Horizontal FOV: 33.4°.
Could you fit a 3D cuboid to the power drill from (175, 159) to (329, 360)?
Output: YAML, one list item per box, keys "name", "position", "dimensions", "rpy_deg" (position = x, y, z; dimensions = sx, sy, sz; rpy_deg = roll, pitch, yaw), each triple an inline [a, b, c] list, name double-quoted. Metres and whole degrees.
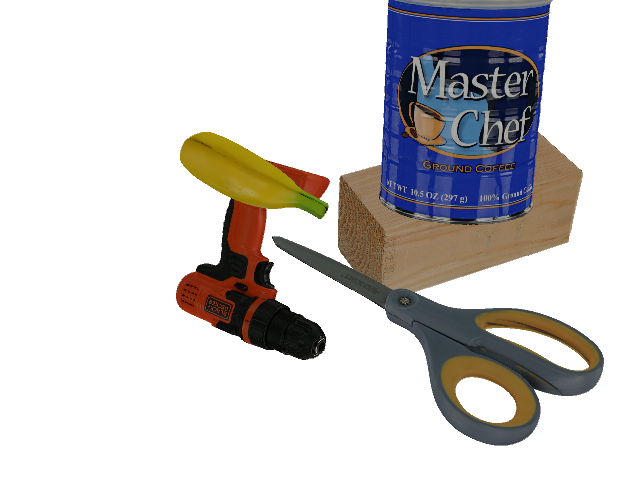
- name: "power drill"
  position: [-0.054, 0.015, 1.099]
  dimensions: [0.185, 0.188, 0.057]
  rpy_deg: [19, 4, 29]

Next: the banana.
- name: "banana"
  position: [-0.070, -0.052, 0.802]
  dimensions: [0.069, 0.037, 0.198]
  rpy_deg: [39, -5, -33]

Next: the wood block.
- name: "wood block"
  position: [0.128, -0.028, 1.000]
  dimensions: [0.205, 0.090, 0.091]
  rpy_deg: [-16, 42, -20]

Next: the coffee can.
- name: "coffee can"
  position: [0.091, -0.092, 0.687]
  dimensions: [0.103, 0.140, 0.103]
  rpy_deg: [1, 20, -1]

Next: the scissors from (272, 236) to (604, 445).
- name: "scissors"
  position: [0.044, 0.050, 0.559]
  dimensions: [0.202, 0.016, 0.096]
  rpy_deg: [15, 42, 21]
